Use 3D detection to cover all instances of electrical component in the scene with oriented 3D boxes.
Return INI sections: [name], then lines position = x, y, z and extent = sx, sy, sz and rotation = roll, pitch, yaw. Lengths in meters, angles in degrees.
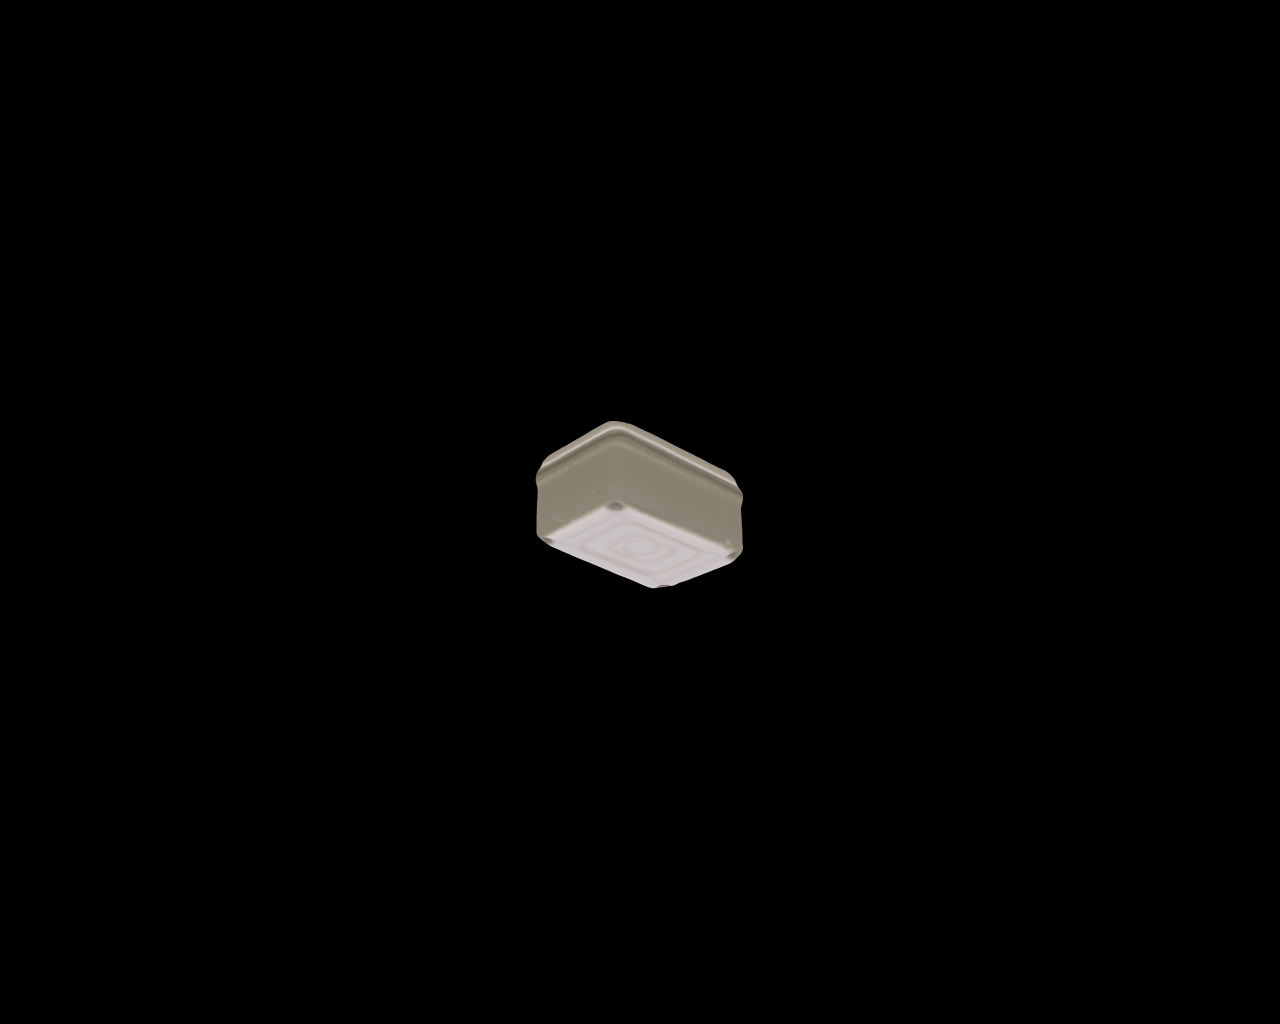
[electrical component]
position = 0.001, -0.003, 0.650
extent = 0.113, 0.057, 0.078
rotation = 25, -37, -38
